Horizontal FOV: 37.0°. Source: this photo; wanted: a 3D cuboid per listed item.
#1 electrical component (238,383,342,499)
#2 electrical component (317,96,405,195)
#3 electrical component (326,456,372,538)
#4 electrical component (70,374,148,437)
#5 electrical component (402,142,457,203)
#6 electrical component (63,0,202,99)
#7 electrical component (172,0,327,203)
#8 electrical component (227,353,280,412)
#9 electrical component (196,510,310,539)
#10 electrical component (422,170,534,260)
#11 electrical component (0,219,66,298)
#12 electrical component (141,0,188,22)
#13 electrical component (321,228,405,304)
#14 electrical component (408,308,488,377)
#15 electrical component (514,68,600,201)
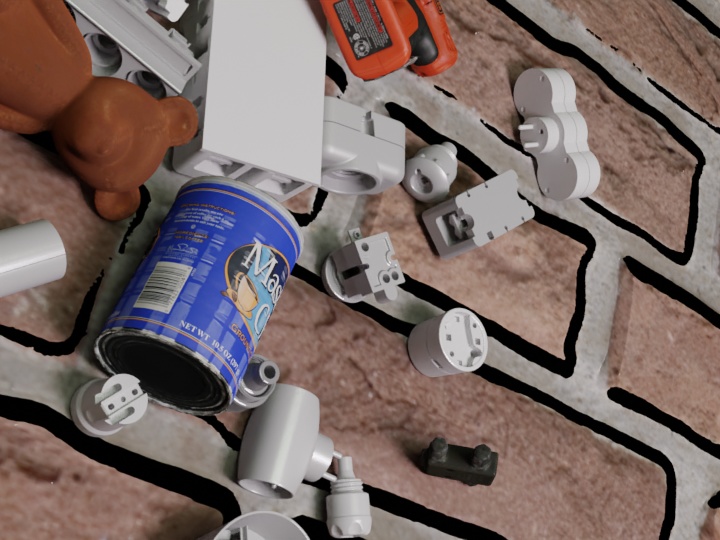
[{"bbox_3d":[-0.047,0.137,0.822,0.079,0.043,0.077,30,59,-27],"label":"electrical component"},{"bbox_3d":[-0.009,-0.102,0.921,0.095,0.054,0.059,15,67,-34],"label":"electrical component"},{"bbox_3d":[-0.010,0.177,0.844,0.035,0.035,0.061,9,67,-36],"label":"electrical component"},{"bbox_3d":[-0.172,0.092,0.739,0.040,0.046,0.040,13,68,-34],"label":"electrical component"},{"bbox_3d":[0.069,-0.095,0.987,0.048,0.048,0.062,51,46,-14],"label":"electrical component"},{"bbox_3d":[-0.186,-0.173,0.800,0.121,0.079,0.063,39,34,-22],"label":"electrical component"},{"bbox_3d":[-0.089,-0.158,0.873,0.105,0.060,0.186,15,67,-34],"label":"electrical component"},{"bbox_3d":[-0.083,0.081,0.799,0.043,0.062,0.043,13,68,-34],"label":"electrical component"},{"bbox_3d":[-0.081,0.223,0.750,0.099,0.064,0.099,26,51,-37],"label":"electrical component"},{"bbox_3d":[0.107,-0.050,0.992,0.089,0.056,0.050,-27,93,-40],"label":"electrical component"},{"bbox_3d":[-0.243,-0.003,0.716,0.081,0.043,0.043,-21,89,-40],"label":"electrical component"},{"bbox_3d":[-0.149,-0.247,0.829,0.089,0.056,0.050,-56,148,-7],"label":"electrical component"},{"bbox_3d":[0.000,0.000,0.894,0.048,0.055,0.066,-18,87,-40],"label":"electrical component"},{"bbox_3d":[0.075,0.065,0.937,0.055,0.047,0.055,13,68,-34],"label":"electrical component"},{"bbox_3d":[0.187,-0.136,1.085,0.074,0.052,0.138,-10,81,-39],"label":"electrical component"}]
